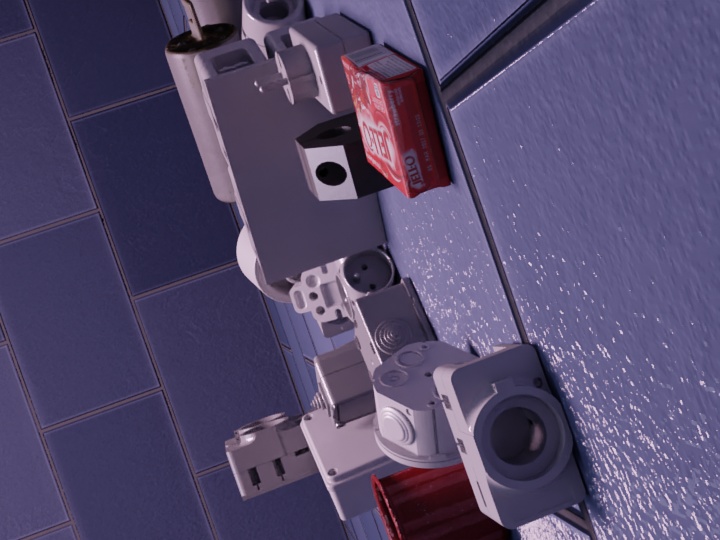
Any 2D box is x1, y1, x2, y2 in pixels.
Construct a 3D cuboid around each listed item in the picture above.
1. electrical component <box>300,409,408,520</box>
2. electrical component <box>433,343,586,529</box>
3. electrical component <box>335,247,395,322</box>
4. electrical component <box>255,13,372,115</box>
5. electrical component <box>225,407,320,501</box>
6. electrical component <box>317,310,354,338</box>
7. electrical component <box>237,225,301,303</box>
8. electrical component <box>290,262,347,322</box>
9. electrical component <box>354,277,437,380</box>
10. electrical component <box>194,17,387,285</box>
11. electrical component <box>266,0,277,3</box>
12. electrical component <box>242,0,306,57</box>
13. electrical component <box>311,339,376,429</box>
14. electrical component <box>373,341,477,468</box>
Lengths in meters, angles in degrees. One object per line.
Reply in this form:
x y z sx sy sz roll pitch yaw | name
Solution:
0.011 0.170 1.030 0.108 0.109 0.056 -123 13 -58 | electrical component
0.082 0.089 0.588 0.056 0.050 0.089 156 95 -82 | electrical component
0.000 0.000 0.929 0.077 0.044 0.079 91 158 -67 | electrical component
-0.034 -0.136 0.734 0.083 0.076 0.047 -126 19 -63 | electrical component
-0.048 0.175 1.143 0.105 0.186 0.060 163 88 -82 | electrical component
-0.028 0.023 1.139 0.055 0.050 0.089 -118 12 -47 | electrical component
-0.074 -0.015 1.173 0.060 0.108 0.108 47 156 55 | electrical component
-0.022 0.013 1.020 0.057 0.078 0.058 -61 -45 -73 | electrical component
0.031 0.067 0.868 0.099 0.048 0.099 90 159 -66 | electrical component
-0.053 -0.094 0.851 0.060 0.105 0.186 -120 14 -53 | electrical component
-0.043 -0.211 0.688 0.048 0.055 0.066 -138 30 -72 | electrical component
-0.071 -0.207 0.887 0.047 0.055 0.055 96 153 -64 | electrical component
-0.004 0.100 1.002 0.061 0.096 0.061 87 162 -63 | electrical component
0.047 0.089 0.714 0.080 0.080 0.051 -122 20 -56 | electrical component
